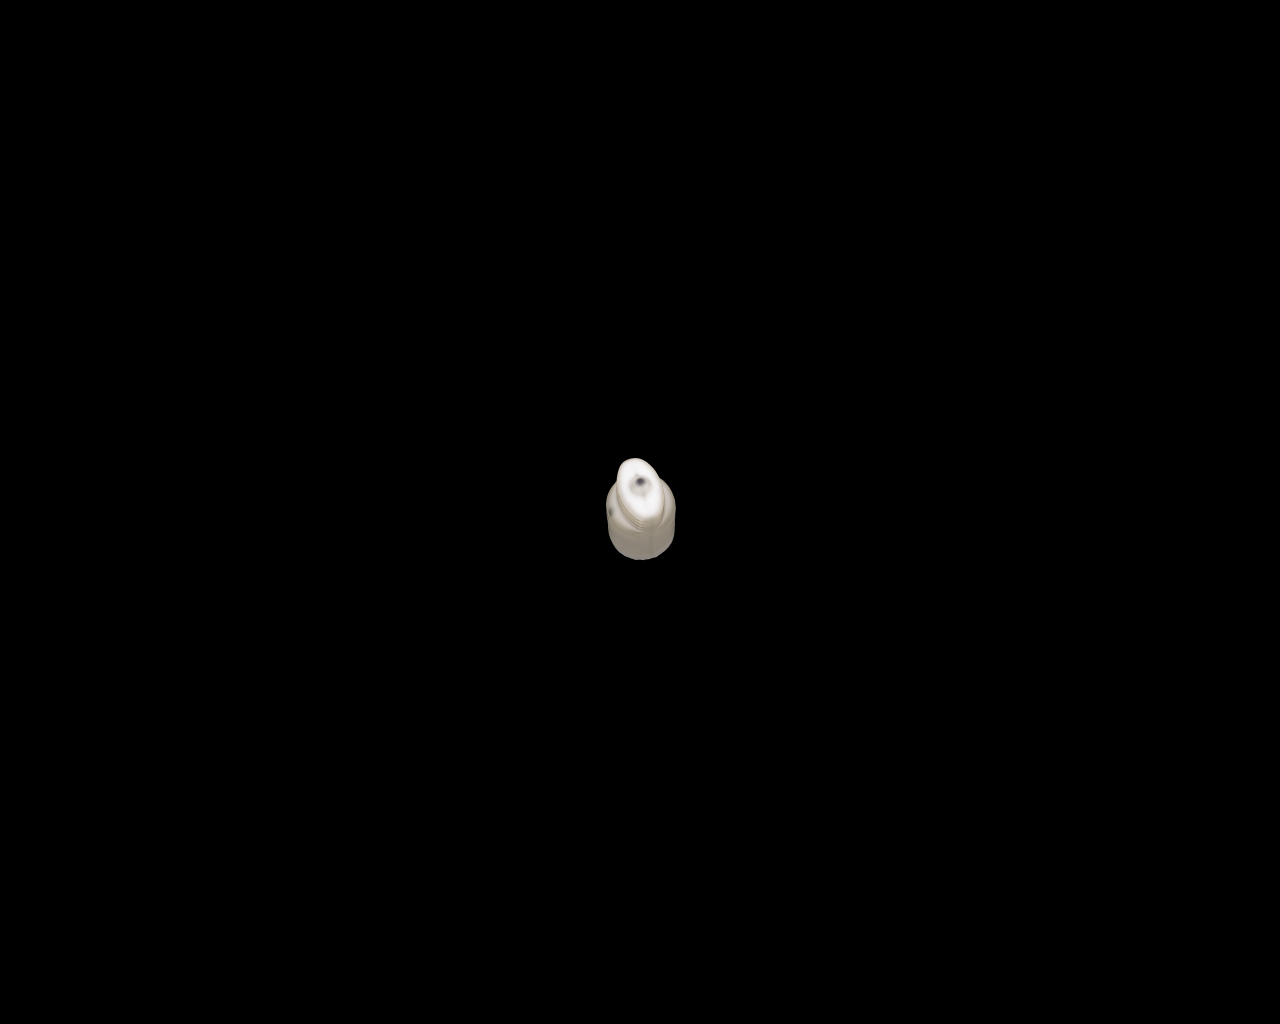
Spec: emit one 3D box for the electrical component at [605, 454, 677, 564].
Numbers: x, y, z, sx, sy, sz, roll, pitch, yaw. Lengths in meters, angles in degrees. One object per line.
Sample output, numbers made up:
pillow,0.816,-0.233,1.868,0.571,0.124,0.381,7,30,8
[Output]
electrical component,0.001,-0.003,0.650,0.043,0.043,0.080,0,-23,0
